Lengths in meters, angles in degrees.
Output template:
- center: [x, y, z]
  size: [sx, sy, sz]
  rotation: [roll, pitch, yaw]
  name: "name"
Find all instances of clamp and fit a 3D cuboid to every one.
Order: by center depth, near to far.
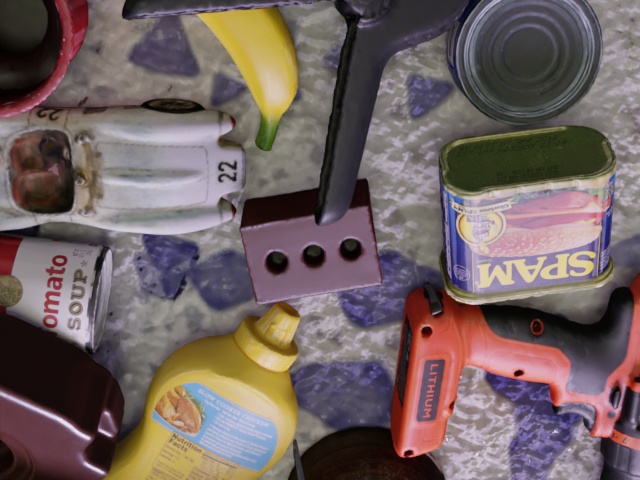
- center: [0.023, -0.121, 0.580]
  size: [0.210, 0.036, 0.164]
  rotation: [-37, -74, -4]
  name: "clamp"

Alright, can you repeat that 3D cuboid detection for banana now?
- center: [-0.075, -0.137, 0.597]
  size: [0.070, 0.037, 0.197]
  rotation: [-42, -75, 10]
  name: "banana"

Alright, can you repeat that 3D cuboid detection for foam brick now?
- center: [-0.004, 0.001, 0.640]
  size: [0.078, 0.051, 0.053]
  rotation: [-10, -70, 3]
  name: "foam brick"

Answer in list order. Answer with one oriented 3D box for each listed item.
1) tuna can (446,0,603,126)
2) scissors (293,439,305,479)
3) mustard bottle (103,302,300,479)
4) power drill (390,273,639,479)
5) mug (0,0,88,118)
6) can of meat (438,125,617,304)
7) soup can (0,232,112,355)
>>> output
- center: [0.116, -0.109, 0.611]
  size: [0.086, 0.034, 0.086]
  rotation: [0, -70, -1]
  name: "tuna can"
- center: [-0.005, 0.222, 0.623]
  size: [0.016, 0.096, 0.202]
  rotation: [-18, -97, 19]
  name: "scissors"
- center: [-0.070, 0.119, 0.677]
  size: [0.096, 0.058, 0.192]
  rotation: [30, -73, -11]
  name: "mustard bottle"
- center: [0.142, 0.102, 0.676]
  size: [0.187, 0.057, 0.184]
  rotation: [3, -74, -5]
  name: "power drill"
- center: [-0.181, -0.112, 0.582]
  size: [0.117, 0.081, 0.093]
  rotation: [-43, -75, 13]
  name: "mug"
- center: [0.119, -0.016, 0.618]
  size: [0.102, 0.057, 0.084]
  rotation: [-7, -49, 2]
  name: "can of meat"
- center: [-0.181, 0.030, 0.640]
  size: [0.102, 0.068, 0.068]
  rotation: [8, -77, -4]
  name: "soup can"
